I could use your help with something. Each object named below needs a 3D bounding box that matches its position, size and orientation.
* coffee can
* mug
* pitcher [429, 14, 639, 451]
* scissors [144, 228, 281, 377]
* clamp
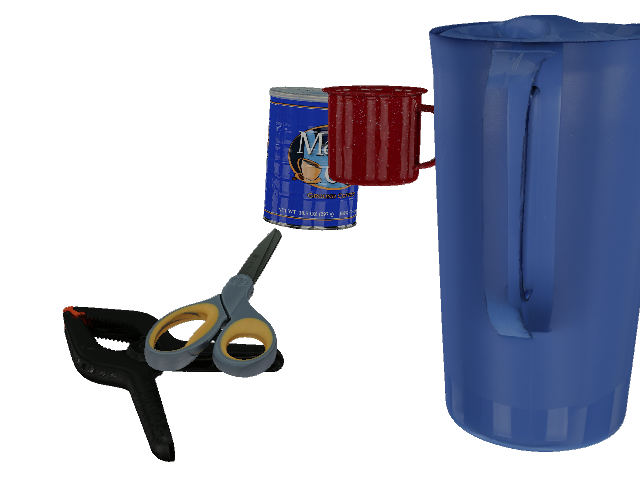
[{"bbox_3d":[-0.007,-0.090,1.143,0.103,0.140,0.103,4,12,-1],"label":"coffee can"},{"bbox_3d":[0.059,-0.092,0.939,0.117,0.081,0.093,5,13,22],"label":"mug"},{"bbox_3d":[0.124,-0.004,0.610,0.149,0.243,0.145,-8,17,-22],"label":"pitcher"},{"bbox_3d":[-0.046,0.043,0.767,0.096,0.016,0.201,18,32,25],"label":"scissors"},{"bbox_3d":[-0.150,0.108,0.980,0.210,0.036,0.164,28,39,32],"label":"clamp"}]
